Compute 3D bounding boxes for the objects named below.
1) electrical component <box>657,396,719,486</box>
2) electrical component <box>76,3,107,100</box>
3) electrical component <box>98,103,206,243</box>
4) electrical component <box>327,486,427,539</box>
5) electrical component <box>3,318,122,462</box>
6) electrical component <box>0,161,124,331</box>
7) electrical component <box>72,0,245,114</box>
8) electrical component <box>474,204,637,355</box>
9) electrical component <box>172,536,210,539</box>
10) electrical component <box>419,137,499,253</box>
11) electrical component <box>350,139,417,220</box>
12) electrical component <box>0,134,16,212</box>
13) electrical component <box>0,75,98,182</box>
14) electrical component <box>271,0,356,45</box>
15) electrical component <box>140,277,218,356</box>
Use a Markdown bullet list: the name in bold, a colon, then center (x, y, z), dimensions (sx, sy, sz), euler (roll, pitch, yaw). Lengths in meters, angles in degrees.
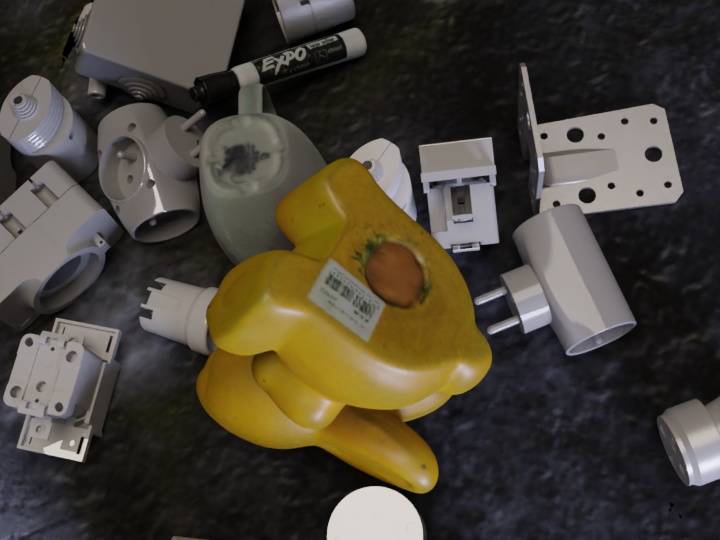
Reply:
- **electrical component**: center (0.196, 0.088, 0.584), dimensions (0.055, 0.045, 0.045), euler (-21, 72, 1)
- **electrical component**: center (-0.170, -0.142, 0.707), dimensions (0.035, 0.035, 0.061), euler (1, 76, 8)
- **electrical component**: center (-0.119, -0.069, 0.663), dimensions (0.079, 0.044, 0.077), euler (-32, 69, 30)
- **electrical component**: center (-0.007, 0.181, 0.566), dimensions (0.052, 0.073, 0.138), euler (17, 76, 12)
- **electrical component**: center (-0.174, 0.067, 0.628), dimensions (0.042, 0.063, 0.081), euler (10, 73, 8)
- **electrical component**: center (-0.196, -0.011, 0.660), dimensions (0.056, 0.050, 0.089), euler (42, 81, 15)
- **electrical component**: center (-0.126, -0.155, 0.680), dimensions (0.100, 0.048, 0.099), euler (17, 74, -20)
- **electrical component**: center (0.106, 0.012, 0.619), dimensions (0.079, 0.043, 0.077), euler (-22, 72, 0)
- **electrical component**: center (-0.081, 0.190, 0.564), dimensions (0.064, 0.099, 0.099), euler (0, 73, 1)
- **electrical component**: center (0.059, -0.043, 0.630), dimensions (0.042, 0.081, 0.063), euler (-5, 95, 6)
- **electrical component**: center (0.009, -0.046, 0.630), dimensions (0.043, 0.081, 0.043), euler (-2, 73, 7)
- **electrical component**: center (-0.304, -0.056, 0.683), dimensions (0.150, 0.061, 0.089), euler (-5, 73, 6)
- **electrical component**: center (-0.196, -0.088, 0.669), dimensions (0.043, 0.081, 0.043), euler (-2, 73, 7)
- **electrical component**: center (-0.032, -0.178, 0.690), dimensions (0.047, 0.055, 0.055), euler (-19, 72, -3)
- **electrical component**: center (-0.103, 0.027, 0.645), dimensions (0.046, 0.040, 0.040), euler (15, 76, 18)
